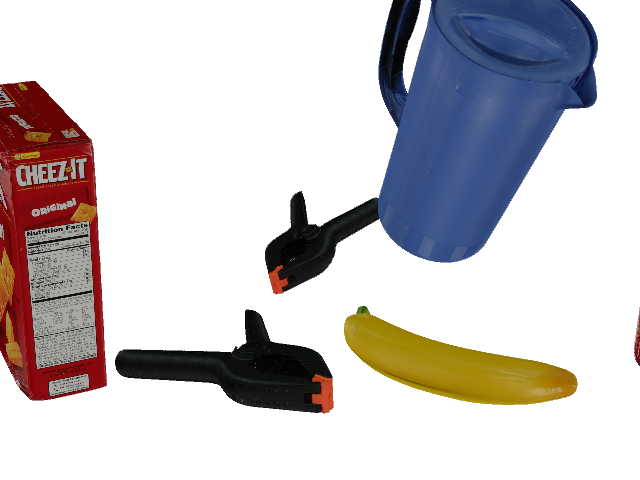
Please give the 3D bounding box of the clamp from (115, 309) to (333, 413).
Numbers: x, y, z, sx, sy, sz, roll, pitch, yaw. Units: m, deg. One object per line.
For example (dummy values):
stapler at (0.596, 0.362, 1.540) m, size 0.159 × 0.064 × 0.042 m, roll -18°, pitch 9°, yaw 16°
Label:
clamp at (-0.058, 0.108, 0.959) m, size 0.210 × 0.036 × 0.164 m, roll 10°, pitch 21°, yaw 39°

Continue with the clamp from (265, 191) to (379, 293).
clamp at (-0.001, -0.002, 1.200) m, size 0.120 × 0.039 × 0.171 m, roll -5°, pitch 37°, yaw 26°

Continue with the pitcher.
pitcher at (0.119, -0.101, 0.904) m, size 0.145 × 0.149 × 0.243 m, roll 6°, pitch -40°, yaw -10°

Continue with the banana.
banana at (0.086, 0.084, 0.782) m, size 0.198 × 0.037 × 0.069 m, roll 18°, pitch 37°, yaw 37°

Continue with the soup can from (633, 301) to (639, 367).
soup can at (0.202, 0.022, 0.551) m, size 0.068 × 0.102 × 0.068 m, roll 1°, pitch 25°, yaw -1°

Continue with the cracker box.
cracker box at (-0.234, -0.002, 0.863) m, size 0.072 × 0.214 × 0.164 m, roll -11°, pitch 28°, yaw -26°
